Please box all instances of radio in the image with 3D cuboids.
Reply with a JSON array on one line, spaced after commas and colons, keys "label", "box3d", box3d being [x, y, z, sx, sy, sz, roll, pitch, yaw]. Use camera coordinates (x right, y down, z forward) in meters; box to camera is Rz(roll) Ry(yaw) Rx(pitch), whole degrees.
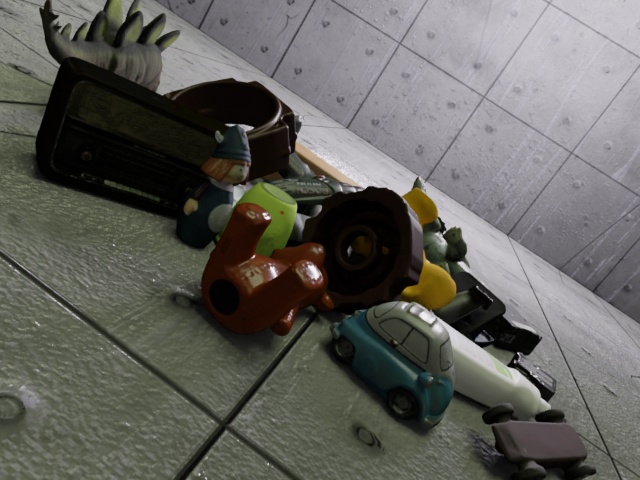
[{"label": "radio", "box3d": [-0.215, -0.111, 0.657, 0.229, 0.131, 0.073, 20, 22, -38]}]

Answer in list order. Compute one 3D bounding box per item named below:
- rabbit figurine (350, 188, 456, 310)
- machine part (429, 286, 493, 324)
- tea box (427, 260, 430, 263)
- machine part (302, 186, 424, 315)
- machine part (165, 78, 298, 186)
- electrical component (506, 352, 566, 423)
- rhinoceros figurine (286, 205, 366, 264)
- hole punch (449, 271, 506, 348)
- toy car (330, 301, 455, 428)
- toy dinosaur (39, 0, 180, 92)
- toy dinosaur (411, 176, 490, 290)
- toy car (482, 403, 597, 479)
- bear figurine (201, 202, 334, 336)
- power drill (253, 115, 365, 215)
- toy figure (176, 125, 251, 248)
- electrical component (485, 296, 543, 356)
[{"label": "rabbit figurine", "box3d": [0.130, 0.032, 0.789, 0.162, 0.122, 0.173, -35, 89, -39]}, {"label": "machine part", "box3d": [0.194, 0.109, 0.827, 0.139, 0.039, 0.084, -17, 37, -11]}, {"label": "tea box", "box3d": [0.107, 0.022, 0.978, 0.170, 0.068, 0.098, 38, 17, 14]}, {"label": "machine part", "box3d": [0.055, 0.015, 0.719, 0.180, 0.179, 0.056, 45, 10, 35]}, {"label": "machine part", "box3d": [-0.155, -0.179, 0.870, 0.201, 0.087, 0.201, -21, 47, -26]}, {"label": "electrical component", "box3d": [0.344, 0.237, 0.845, 0.119, 0.047, 0.075, 38, 18, 23]}, {"label": "rhinoceros figurine", "box3d": [-0.002, -0.003, 0.842, 0.190, 0.073, 0.112, 21, 19, -34]}, {"label": "hole punch", "box3d": [0.226, 0.129, 0.891, 0.116, 0.092, 0.142, -21, 48, -21]}, {"label": "toy car", "box3d": [0.097, 0.125, 0.620, 0.162, 0.103, 0.109, 40, 17, 17]}, {"label": "toy dinosaur", "box3d": [-0.312, -0.269, 0.812, 0.105, 0.198, 0.471, 27, 16, -9]}, {"label": "toy dinosaur", "box3d": [0.251, 0.029, 1.142, 0.192, 0.131, 0.405, 43, 16, -51]}, {"label": "toy car", "box3d": [0.264, 0.250, 0.655, 0.202, 0.053, 0.089, 16, 43, -40]}, {"label": "bear figurine", "box3d": [-0.035, 0.035, 0.596, 0.120, 0.132, 0.196, 49, 27, 16]}, {"label": "power drill", "box3d": [-0.028, -0.130, 0.995, 0.232, 0.086, 0.207, -12, 68, -34]}, {"label": "toy figure", "box3d": [-0.123, -0.064, 0.654, 0.058, 0.154, 0.064, 29, 16, -4]}, {"label": "electrical component", "box3d": [0.353, 0.159, 1.060, 0.115, 0.058, 0.134, 24, 19, -34]}]
